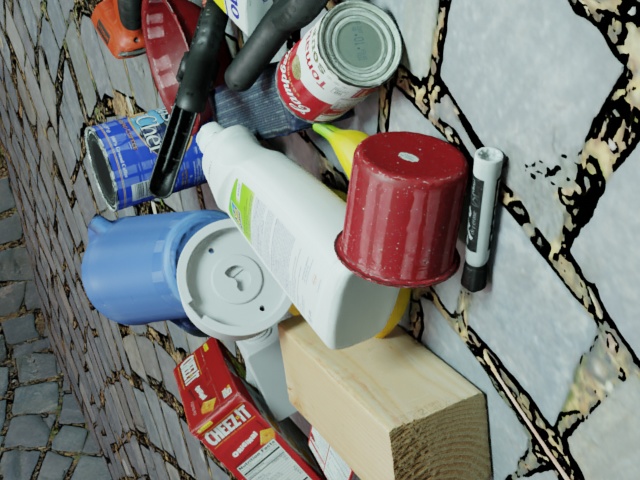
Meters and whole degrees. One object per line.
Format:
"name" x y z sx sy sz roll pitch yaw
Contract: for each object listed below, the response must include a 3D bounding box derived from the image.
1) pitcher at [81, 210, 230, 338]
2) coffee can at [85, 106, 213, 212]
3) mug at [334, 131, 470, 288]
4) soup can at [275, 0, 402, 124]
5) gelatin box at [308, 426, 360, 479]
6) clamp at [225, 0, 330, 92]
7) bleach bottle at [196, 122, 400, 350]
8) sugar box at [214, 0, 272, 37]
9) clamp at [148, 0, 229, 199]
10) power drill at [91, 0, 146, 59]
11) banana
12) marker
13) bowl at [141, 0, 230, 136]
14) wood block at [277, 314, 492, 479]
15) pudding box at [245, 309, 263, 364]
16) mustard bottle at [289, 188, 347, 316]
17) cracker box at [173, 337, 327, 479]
"pitcher" -0.159 0.037 1.189 0.243 0.149 0.145 -7 81 60
"coffee can" -0.190 -0.101 1.242 0.103 0.140 0.103 51 152 42
"mug" 0.062 -0.031 0.765 0.117 0.093 0.081 -68 -13 -58
"soup can" 0.013 -0.134 0.812 0.068 0.068 0.102 70 159 2
"gelatin box" 0.021 0.205 1.037 0.073 0.030 0.089 57 156 29
"clamp" -0.024 -0.181 0.831 0.172 0.039 0.120 -15 54 68
"bleach bottle" -0.031 -0.026 0.888 0.251 0.068 0.103 48 142 36
"sugar box" -0.090 -0.270 0.982 0.176 0.048 0.093 53 153 42
"clamp" -0.113 -0.158 0.996 0.165 0.036 0.210 132 154 -63
"power drill" -0.255 -0.335 1.322 0.184 0.057 0.188 56 155 34
"banana" 0.047 -0.008 0.873 0.070 0.037 0.198 11 119 59
"marker" 0.111 -0.010 0.739 0.020 0.020 0.121 51 151 42
"bowl" -0.139 -0.196 1.153 0.162 0.055 0.162 51 151 42
"wood block" 0.050 0.136 0.919 0.206 0.090 0.091 37 141 57
"pudding box" -0.066 0.113 1.263 0.114 0.039 0.090 3 110 66
"mustard bottle" -0.006 0.001 0.988 0.096 0.058 0.192 64 158 14
"cracker box" -0.061 0.223 1.149 0.213 0.072 0.164 50 179 -21
